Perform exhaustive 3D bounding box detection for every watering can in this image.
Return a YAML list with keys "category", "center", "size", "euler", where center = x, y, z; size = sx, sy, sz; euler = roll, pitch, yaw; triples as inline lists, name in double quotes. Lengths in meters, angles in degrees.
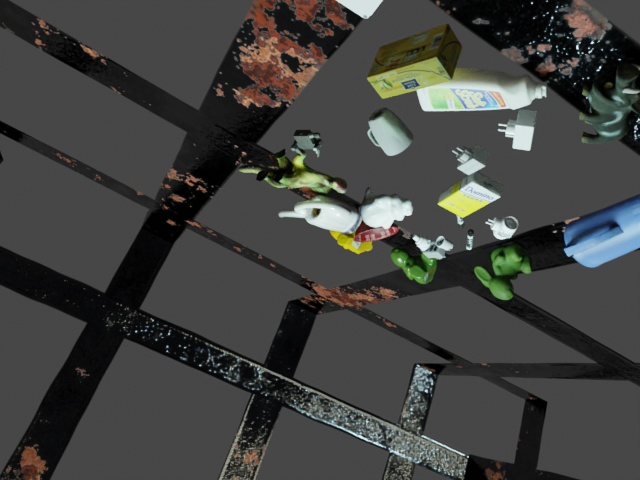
- category: "watering can"
  center: [0.005, -0.090, 1.789]
  size: [0.223, 0.105, 0.346]
  euler: [16, 170, -26]

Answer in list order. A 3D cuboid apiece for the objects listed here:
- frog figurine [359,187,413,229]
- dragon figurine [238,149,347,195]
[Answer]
- category: "frog figurine"
  center: [0.210, -0.089, 1.621]
  size: [0.160, 0.125, 0.134]
  euler: [22, 141, 31]
- category: "dragon figurine"
  center: [-0.071, -0.193, 1.684]
  size: [0.240, 0.123, 0.411]
  euler: [30, 167, -40]
